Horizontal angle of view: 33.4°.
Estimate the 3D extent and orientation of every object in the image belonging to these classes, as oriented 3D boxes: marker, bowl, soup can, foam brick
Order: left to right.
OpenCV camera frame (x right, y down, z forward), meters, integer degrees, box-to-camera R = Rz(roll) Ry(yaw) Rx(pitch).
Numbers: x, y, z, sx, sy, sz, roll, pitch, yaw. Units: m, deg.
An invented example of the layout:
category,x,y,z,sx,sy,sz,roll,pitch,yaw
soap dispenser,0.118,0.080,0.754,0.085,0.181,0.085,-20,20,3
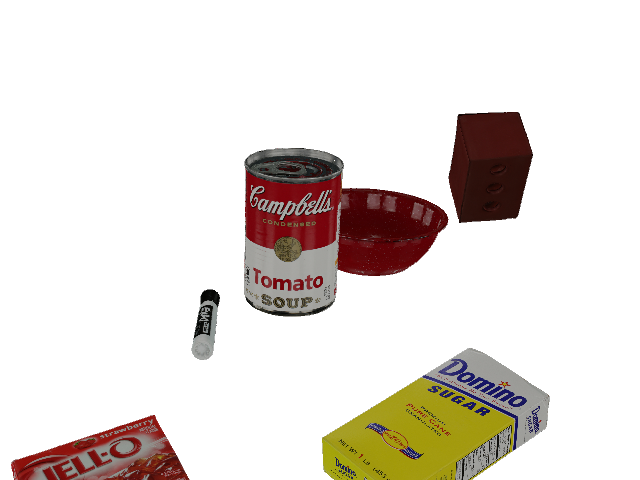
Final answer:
category,x,y,z,sx,sy,sz,roll,pitch,yaw
marker,-0.105,0.075,0.983,0.020,0.020,0.121,0,20,-2
soup can,-0.020,-0.006,0.745,0.068,0.102,0.068,2,22,-1
bowl,0.051,-0.005,1.115,0.162,0.055,0.162,3,20,-1
foam brick,0.138,-0.060,0.879,0.053,0.051,0.078,-4,-40,-4

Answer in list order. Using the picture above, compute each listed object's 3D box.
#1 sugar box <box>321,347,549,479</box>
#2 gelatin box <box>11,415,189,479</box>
category,x,y,z,sx,sy,sz,roll,pitch,yaw
sugar box,0.097,0.159,0.885,0.176,0.048,0.093,-29,42,-30
gelatin box,-0.124,0.140,0.605,0.089,0.030,0.073,-15,28,-20
